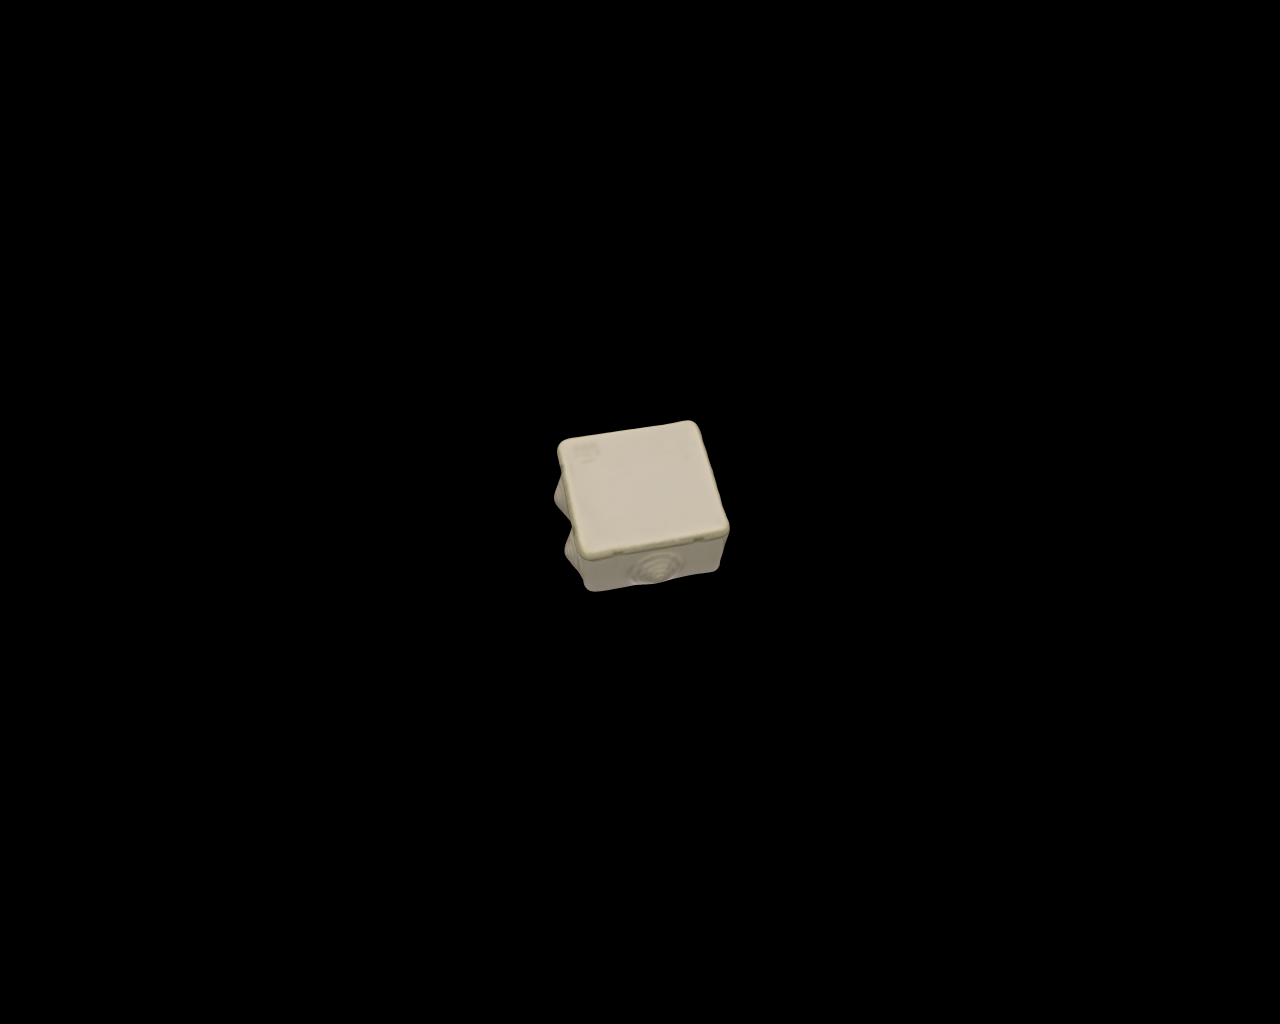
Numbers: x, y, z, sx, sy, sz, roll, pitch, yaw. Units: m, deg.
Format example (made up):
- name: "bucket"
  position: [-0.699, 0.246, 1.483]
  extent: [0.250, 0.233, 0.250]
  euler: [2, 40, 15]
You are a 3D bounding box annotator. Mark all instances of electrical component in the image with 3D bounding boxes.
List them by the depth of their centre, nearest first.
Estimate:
- name: "electrical component"
  position: [0.001, -0.003, 0.650]
  extent: [0.100, 0.100, 0.048]
  euler: [-9, -36, -7]
